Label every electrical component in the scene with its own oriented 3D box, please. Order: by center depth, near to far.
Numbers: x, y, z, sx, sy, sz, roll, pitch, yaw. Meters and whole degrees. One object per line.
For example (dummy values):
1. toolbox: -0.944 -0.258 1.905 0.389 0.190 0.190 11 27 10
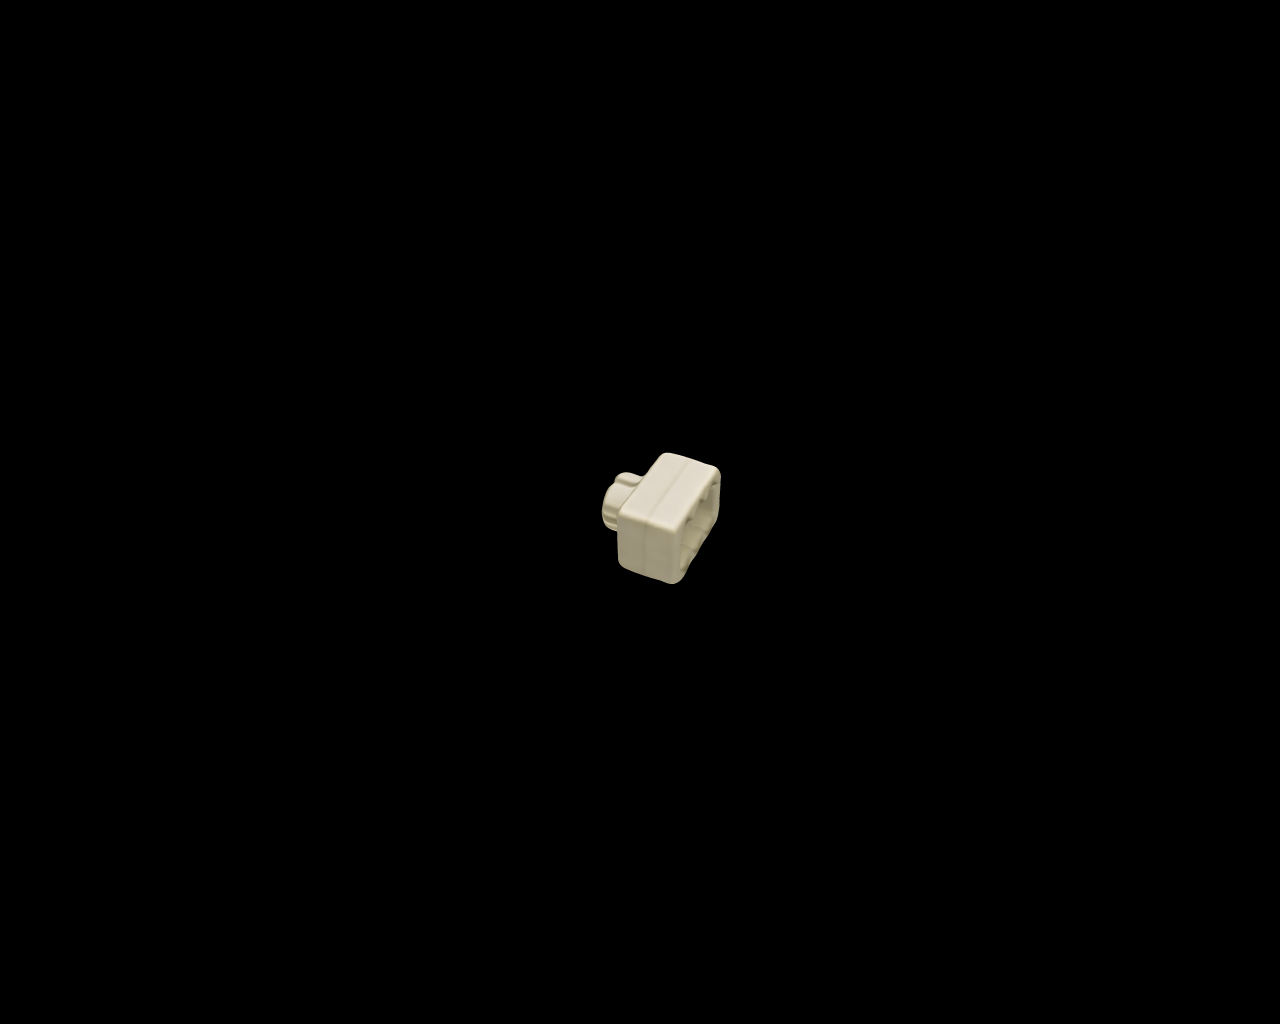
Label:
1. electrical component: 0.001 -0.003 0.650 0.077 0.047 0.066 19 46 19
